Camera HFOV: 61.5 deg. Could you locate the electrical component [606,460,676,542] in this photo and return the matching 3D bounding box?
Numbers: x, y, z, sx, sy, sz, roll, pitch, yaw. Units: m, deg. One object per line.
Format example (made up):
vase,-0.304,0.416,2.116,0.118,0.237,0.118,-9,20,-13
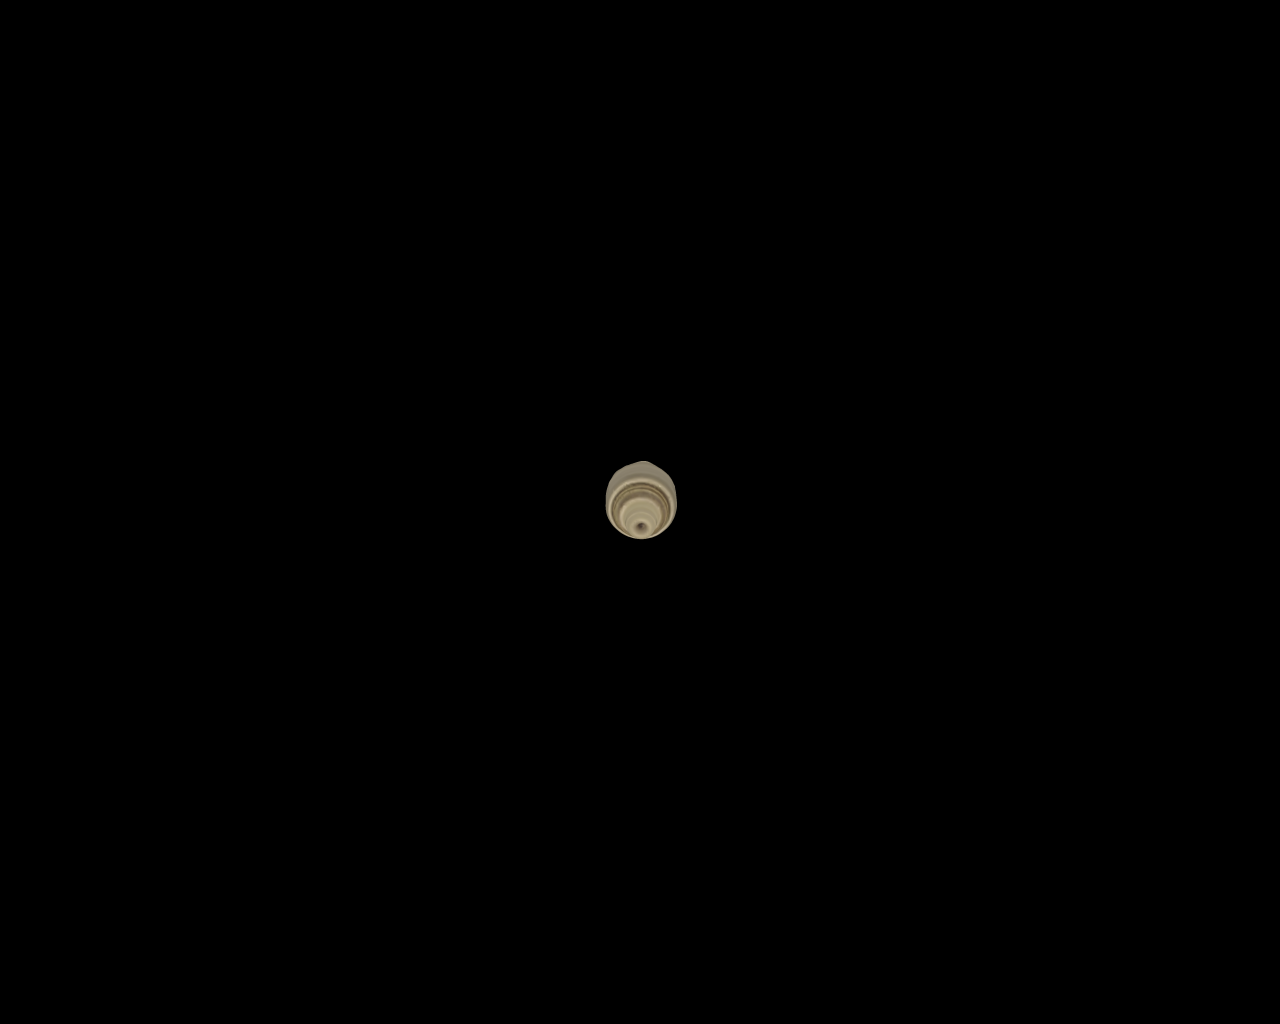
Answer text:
electrical component,0.001,-0.003,0.650,0.043,0.043,0.062,0,24,0
